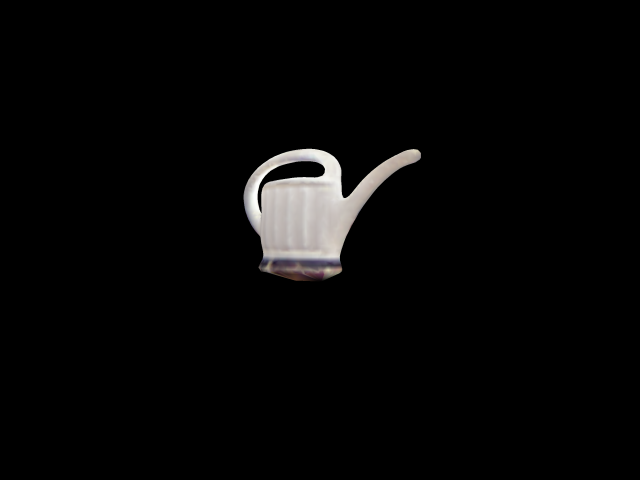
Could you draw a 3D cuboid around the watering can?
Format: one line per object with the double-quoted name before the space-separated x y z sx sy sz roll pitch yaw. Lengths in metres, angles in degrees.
"watering can" 0.003 -0.043 0.850 0.347 0.225 0.104 0 -2 36
